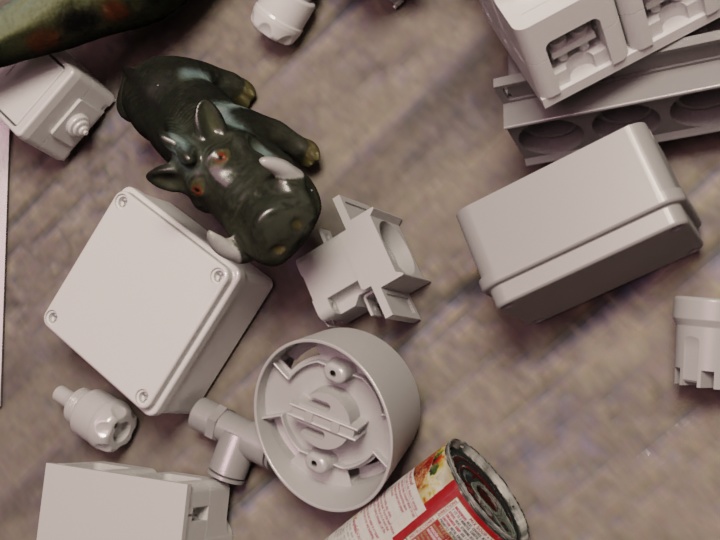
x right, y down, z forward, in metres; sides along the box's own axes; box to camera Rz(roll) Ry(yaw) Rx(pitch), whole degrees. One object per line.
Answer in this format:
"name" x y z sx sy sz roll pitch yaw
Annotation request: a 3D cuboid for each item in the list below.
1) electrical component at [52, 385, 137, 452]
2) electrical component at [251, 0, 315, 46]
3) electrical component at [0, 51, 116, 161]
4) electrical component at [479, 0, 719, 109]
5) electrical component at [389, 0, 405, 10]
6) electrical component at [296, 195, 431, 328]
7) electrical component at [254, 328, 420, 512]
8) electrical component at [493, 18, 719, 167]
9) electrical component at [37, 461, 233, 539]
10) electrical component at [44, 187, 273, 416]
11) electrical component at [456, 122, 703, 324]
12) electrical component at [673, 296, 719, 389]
"electrical component" -0.181 0.095 0.719 0.061 0.035 0.035 24 93 27
"electrical component" -0.043 -0.178 0.692 0.035 0.035 0.061 42 111 23
"electrical component" -0.224 -0.126 0.751 0.096 0.061 0.061 43 93 23
"electrical component" 0.135 -0.162 0.538 0.150 0.061 0.089 -27 47 7
"electrical component" 0.009 -0.212 0.663 0.096 0.062 0.061 43 101 23
"electrical component" 0.000 0.000 0.648 0.064 0.042 0.081 -31 71 21
"electrical component" -0.015 0.083 0.621 0.099 0.064 0.099 6 105 23
"electrical component" 0.142 -0.104 0.583 0.121 0.079 0.063 -9 64 23
"electrical component" -0.146 0.219 0.670 0.105 0.060 0.186 3 84 24
"electrical component" -0.131 0.021 0.695 0.109 0.056 0.108 36 97 24
"electrical component" 0.119 -0.021 0.578 0.113 0.078 0.057 -26 70 19
"electrical component" 0.183 0.038 0.562 0.040 0.040 0.046 4 90 25
